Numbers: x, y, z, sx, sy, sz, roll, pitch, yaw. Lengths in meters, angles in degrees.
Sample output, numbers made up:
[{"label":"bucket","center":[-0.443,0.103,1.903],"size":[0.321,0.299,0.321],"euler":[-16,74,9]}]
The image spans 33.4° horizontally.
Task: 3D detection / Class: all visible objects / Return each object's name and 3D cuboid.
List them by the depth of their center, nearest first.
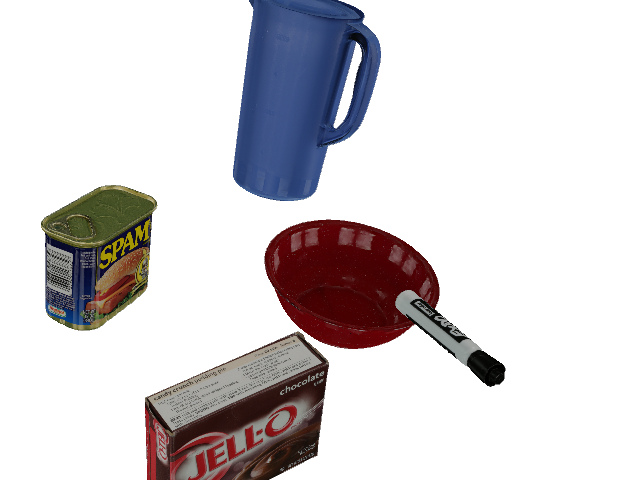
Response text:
[{"label":"pudding box","center":[-0.052,0.116,0.658],"size":[0.113,0.090,0.039],"euler":[-23,49,-30]},{"label":"marker","center":[0.095,0.071,0.785],"size":[0.020,0.020,0.121],"euler":[0,24,-32]},{"label":"can of meat","center":[-0.180,0.014,0.871],"size":[0.057,0.084,0.102],"euler":[19,30,19]},{"label":"bowl","center":[0.024,0.049,0.974],"size":[0.162,0.055,0.162],"euler":[9,34,-7]},{"label":"pitcher","center":[-0.026,-0.172,1.292],"size":[0.144,0.243,0.149],"euler":[6,23,-15]}]
